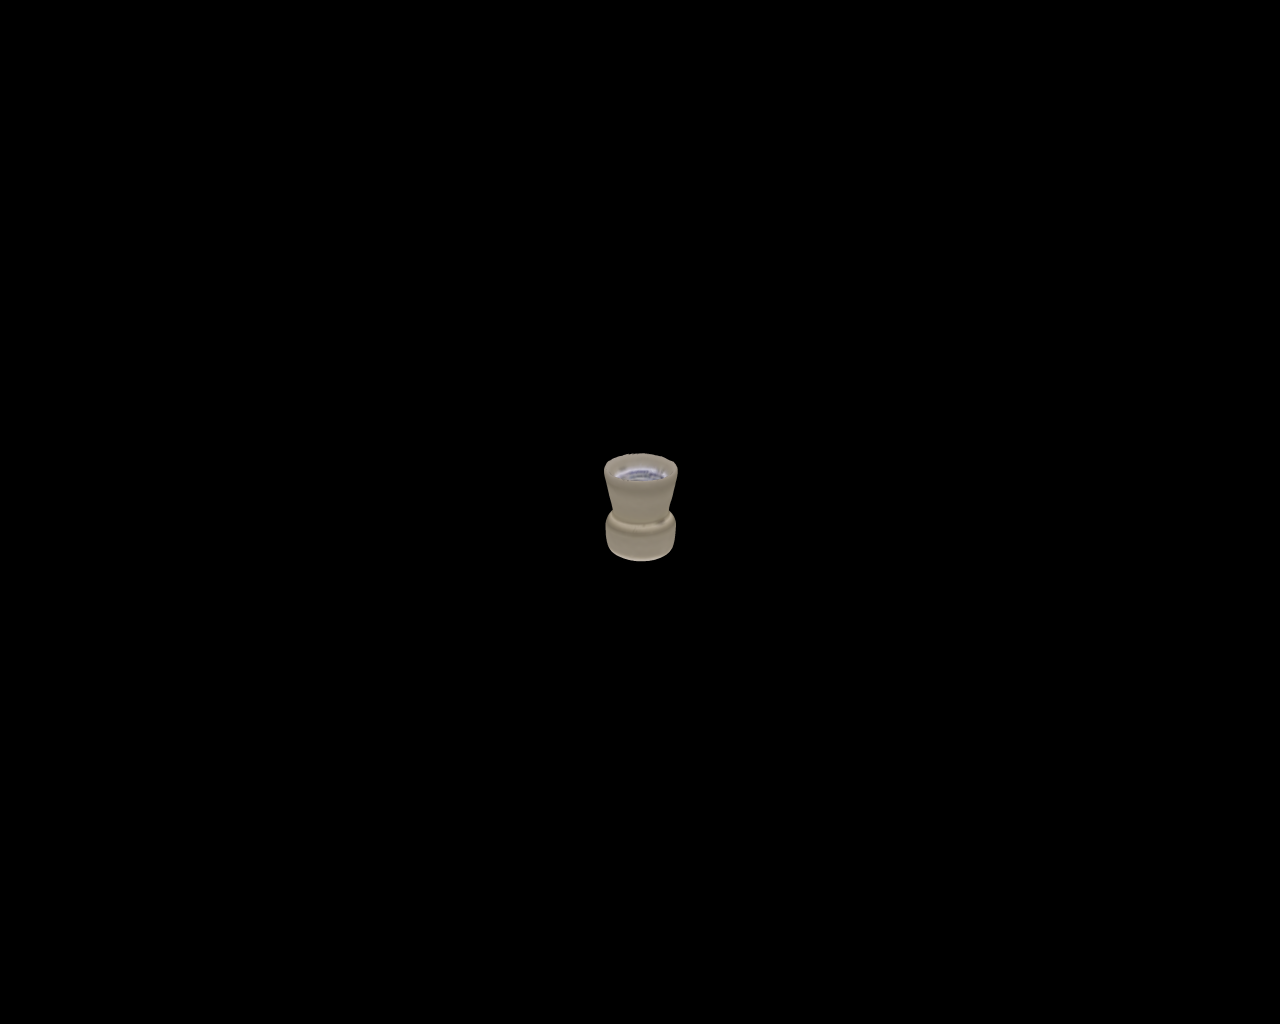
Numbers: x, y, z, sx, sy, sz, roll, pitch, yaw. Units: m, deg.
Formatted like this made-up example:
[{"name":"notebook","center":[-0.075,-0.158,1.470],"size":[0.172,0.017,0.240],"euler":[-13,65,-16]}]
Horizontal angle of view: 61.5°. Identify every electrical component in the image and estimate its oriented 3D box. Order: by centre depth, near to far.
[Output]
[{"name":"electrical component","center":[0.001,-0.003,0.650],"size":[0.045,0.055,0.045],"euler":[0,26,0]}]
